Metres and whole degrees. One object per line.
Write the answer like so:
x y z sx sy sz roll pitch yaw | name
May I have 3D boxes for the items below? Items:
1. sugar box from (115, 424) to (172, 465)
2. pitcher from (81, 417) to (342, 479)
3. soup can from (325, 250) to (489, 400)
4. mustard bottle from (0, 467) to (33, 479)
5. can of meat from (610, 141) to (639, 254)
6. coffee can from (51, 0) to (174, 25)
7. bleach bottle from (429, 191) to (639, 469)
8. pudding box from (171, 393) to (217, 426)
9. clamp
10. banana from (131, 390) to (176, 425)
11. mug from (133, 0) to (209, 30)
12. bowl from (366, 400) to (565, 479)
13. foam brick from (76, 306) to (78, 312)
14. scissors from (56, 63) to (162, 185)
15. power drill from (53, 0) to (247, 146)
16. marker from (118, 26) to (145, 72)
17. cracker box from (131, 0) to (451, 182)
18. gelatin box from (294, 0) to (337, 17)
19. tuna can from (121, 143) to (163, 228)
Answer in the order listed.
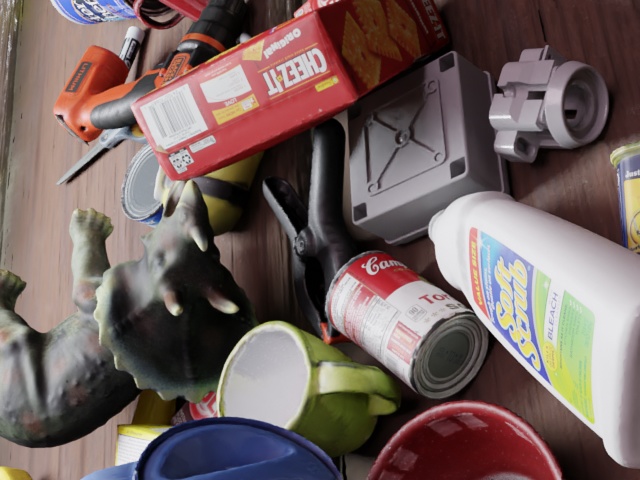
-0.130 0.236 0.835 0.093 0.048 0.176 -8 81 60 | sugar box
-0.079 0.245 0.691 0.149 0.144 0.243 29 119 29 | pitcher
0.060 0.058 0.743 0.102 0.068 0.068 36 98 47 | soup can
-0.269 0.297 0.974 0.192 0.058 0.096 35 98 48 | mustard bottle
0.224 -0.018 0.619 0.102 0.057 0.084 -17 63 41 | can of meat
-0.224 -0.293 1.173 0.141 0.102 0.103 7 77 47 | coffee can
0.135 0.035 0.651 0.251 0.068 0.102 -141 45 -63 | bleach bottle
-0.066 0.154 0.847 0.090 0.039 0.114 -51 44 16 | pudding box
-0.006 0.001 0.844 0.120 0.039 0.171 148 119 -64 | clamp
-0.166 0.196 0.932 0.070 0.037 0.198 26 90 48 | banana
-0.144 -0.267 1.095 0.117 0.081 0.093 -55 42 12 | mug
0.097 0.183 0.655 0.162 0.055 0.162 -22 57 38 | bowl
-0.189 0.079 0.999 0.051 0.052 0.078 -41 47 24 | foam brick
-0.216 -0.102 1.140 0.202 0.016 0.096 -47 43 20 | scissors
-0.168 -0.167 1.063 0.188 0.057 0.184 -2 54 40 | power drill
-0.219 -0.179 1.165 0.020 0.020 0.121 -7 58 44 | marker
-0.012 -0.124 0.796 0.164 0.213 0.072 -21 99 30 | cracker box
0.019 -0.187 0.928 0.073 0.030 0.089 -37 49 28 | gelatin box
-0.155 -0.054 1.042 0.086 0.033 0.086 -22 57 38 | tuna can
